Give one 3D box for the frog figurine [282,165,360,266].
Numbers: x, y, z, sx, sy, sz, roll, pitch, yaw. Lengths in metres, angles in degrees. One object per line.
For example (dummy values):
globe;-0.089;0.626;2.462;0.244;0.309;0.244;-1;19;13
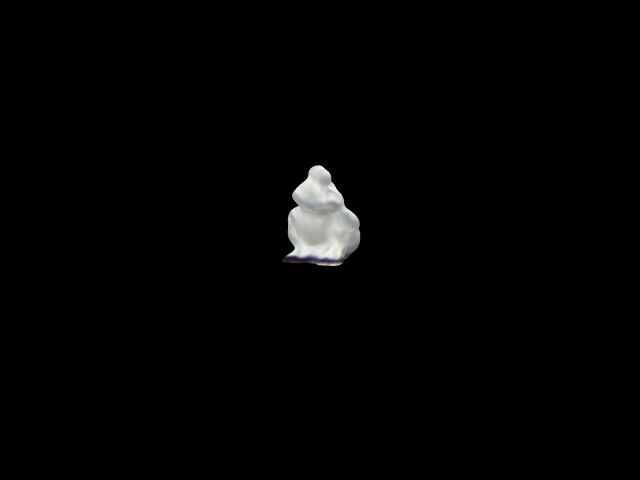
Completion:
frog figurine;0.003;-0.043;0.850;0.123;0.159;0.137;-4;7;-37
